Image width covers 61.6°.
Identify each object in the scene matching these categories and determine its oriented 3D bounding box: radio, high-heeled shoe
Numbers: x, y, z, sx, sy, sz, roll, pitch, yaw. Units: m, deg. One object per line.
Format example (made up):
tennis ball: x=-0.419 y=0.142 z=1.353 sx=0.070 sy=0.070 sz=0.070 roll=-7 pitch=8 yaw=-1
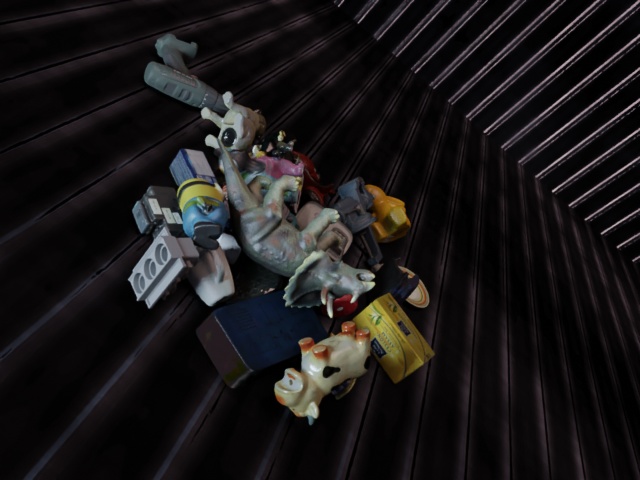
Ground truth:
radio: x=-0.097 y=0.172 z=0.982 sx=0.229 sy=0.073 sz=0.131 roll=-11 pitch=62 yaw=-50
high-heeled shoe: x=-0.099 y=0.084 z=1.112 sx=0.249 sy=0.145 sz=0.086 roll=-29 pitch=70 yaw=-26

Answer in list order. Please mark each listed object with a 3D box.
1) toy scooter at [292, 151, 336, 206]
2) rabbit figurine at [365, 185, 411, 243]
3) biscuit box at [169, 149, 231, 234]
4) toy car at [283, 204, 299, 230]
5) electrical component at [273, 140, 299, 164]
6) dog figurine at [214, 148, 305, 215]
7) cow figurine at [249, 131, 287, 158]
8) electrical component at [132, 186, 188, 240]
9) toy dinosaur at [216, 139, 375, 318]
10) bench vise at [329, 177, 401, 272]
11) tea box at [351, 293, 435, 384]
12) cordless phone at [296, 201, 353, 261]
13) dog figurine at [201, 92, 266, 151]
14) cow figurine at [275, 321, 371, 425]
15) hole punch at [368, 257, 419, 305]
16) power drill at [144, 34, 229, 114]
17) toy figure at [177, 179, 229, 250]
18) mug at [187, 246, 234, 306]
toy scooter: x=-0.023 y=-0.156 z=1.427 sx=0.135 sy=0.075 sz=0.184 roll=-5 pitch=59 yaw=-49
rabbit figurine: x=0.184 y=-0.087 z=1.529 sx=0.173 sy=0.122 sz=0.162 roll=54 pitch=30 yaw=17
biscuit box: x=-0.248 y=-0.098 z=1.132 sx=0.059 sy=0.063 sz=0.203 roll=1 pitch=53 yaw=-47
toy car: x=-0.099 y=-0.041 z=1.146 sx=0.162 sy=0.109 sz=0.102 roll=-81 pitch=159 yaw=-69
electrical component: x=-0.083 y=-0.201 z=1.327 sx=0.045 sy=0.102 sz=0.078 roll=7 pitch=52 yaw=15
dog figurine: x=-0.148 y=-0.142 z=1.252 sx=0.219 sy=0.191 sz=0.108 roll=14 pitch=74 yaw=-1
cow figurine: x=-0.135 y=-0.216 z=1.353 sx=0.068 sy=0.098 sz=0.167 roll=45 pitch=32 yaw=-11
electrical component: x=-0.287 y=-0.044 z=1.035 sx=0.134 sy=0.058 sz=0.115 roll=2 pitch=49 yaw=-45
toy dinosaur: x=-0.083 y=-0.011 z=1.012 sx=0.405 sy=0.131 sz=0.192 roll=34 pitch=60 yaw=4
bench vise: x=0.108 y=-0.034 z=1.400 sx=0.240 sy=0.129 sz=0.223 roll=64 pitch=23 yaw=-6
tea box: x=0.159 y=0.214 z=1.183 sx=0.170 sy=0.098 sz=0.068 roll=52 pitch=33 yaw=15
cordless phone: x=-0.003 y=-0.005 z=1.221 sx=0.146 sy=0.088 sz=0.184 roll=40 pitch=16 yaw=-6
dog figurine: x=-0.187 y=-0.267 z=1.359 sx=0.190 sy=0.121 sz=0.172 roll=11 pitch=67 yaw=-60
cow figurine: x=0.006 y=0.234 z=0.944 sx=0.195 sy=0.086 sz=0.127 roll=-18 pitch=105 yaw=-33
hole punch: x=0.180 y=0.122 z=1.286 sx=0.092 sy=0.142 sz=0.116 roll=37 pitch=22 yaw=-19
power drill: x=-0.343 y=-0.427 z=1.395 sx=0.232 sy=0.086 sz=0.207 roll=10 pitch=53 yaw=-37
toy figure: x=-0.213 y=-0.054 z=0.969 sx=0.089 sy=0.082 sz=0.180 roll=32 pitch=20 yaw=-26
mug: x=-0.195 y=0.059 z=0.976 sx=0.081 sy=0.109 sz=0.107 roll=-23 pitch=82 yaw=-38
